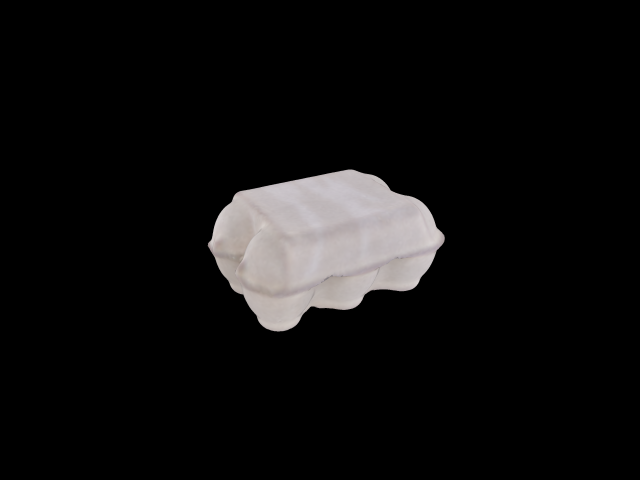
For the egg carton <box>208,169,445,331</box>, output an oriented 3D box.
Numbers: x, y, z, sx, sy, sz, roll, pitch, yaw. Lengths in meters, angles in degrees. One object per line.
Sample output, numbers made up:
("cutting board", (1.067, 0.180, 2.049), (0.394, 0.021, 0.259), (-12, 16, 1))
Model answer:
("egg carton", (0.004, 0.001, 0.400), (0.151, 0.069, 0.107), (-15, 32, -27))
